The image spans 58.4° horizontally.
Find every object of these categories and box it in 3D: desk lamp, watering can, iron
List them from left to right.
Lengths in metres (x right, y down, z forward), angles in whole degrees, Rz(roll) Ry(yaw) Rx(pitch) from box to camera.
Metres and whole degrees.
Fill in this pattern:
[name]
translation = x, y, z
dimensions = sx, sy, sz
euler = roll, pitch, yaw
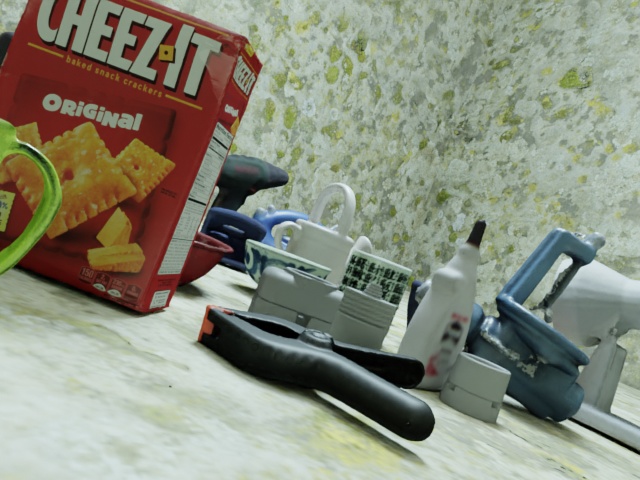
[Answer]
[iron]
translation = -0.070, 0.001, 1.137
dimensions = 0.259, 0.141, 0.118
euler = 21, 0, -35
[watering can]
translation = 0.007, 0.003, 0.926
dimensions = 0.100, 0.194, 0.173
euler = 21, 0, 33
[desk lamp]
translation = 0.388, 0.141, 0.744
dimensions = 0.202, 0.213, 0.118
euler = 21, 0, 44

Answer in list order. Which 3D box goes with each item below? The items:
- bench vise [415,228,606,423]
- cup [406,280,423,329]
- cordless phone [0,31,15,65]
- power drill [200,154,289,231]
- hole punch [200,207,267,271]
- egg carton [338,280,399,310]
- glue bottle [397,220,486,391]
[bench vise]
translation = 0.224, 0.073, 0.644
dimensions = 0.208, 0.220, 0.121
euler = 21, 0, -13
[cup]
translation = 0.165, 0.117, 0.815
dimensions = 0.092, 0.095, 0.117
euler = 21, 0, -11
[cordless phone]
translation = -0.367, -0.138, 0.577
dimensions = 0.094, 0.185, 0.148
euler = 21, 0, 25
[power drill]
translation = -0.169, -0.073, 1.144
dimensions = 0.075, 0.208, 0.230
euler = 21, 0, 34
[hole punch]
translation = -0.154, -0.005, 0.973
dimensions = 0.109, 0.091, 0.101
euler = 21, 0, -14
[egg carton]
translation = 0.068, 0.093, 1.037
dimensions = 0.151, 0.069, 0.107
euler = 21, 0, -28
[glue bottle]
translation = 0.127, 0.061, 0.560
dimensions = 0.037, 0.173, 0.078
euler = 21, 0, 39
